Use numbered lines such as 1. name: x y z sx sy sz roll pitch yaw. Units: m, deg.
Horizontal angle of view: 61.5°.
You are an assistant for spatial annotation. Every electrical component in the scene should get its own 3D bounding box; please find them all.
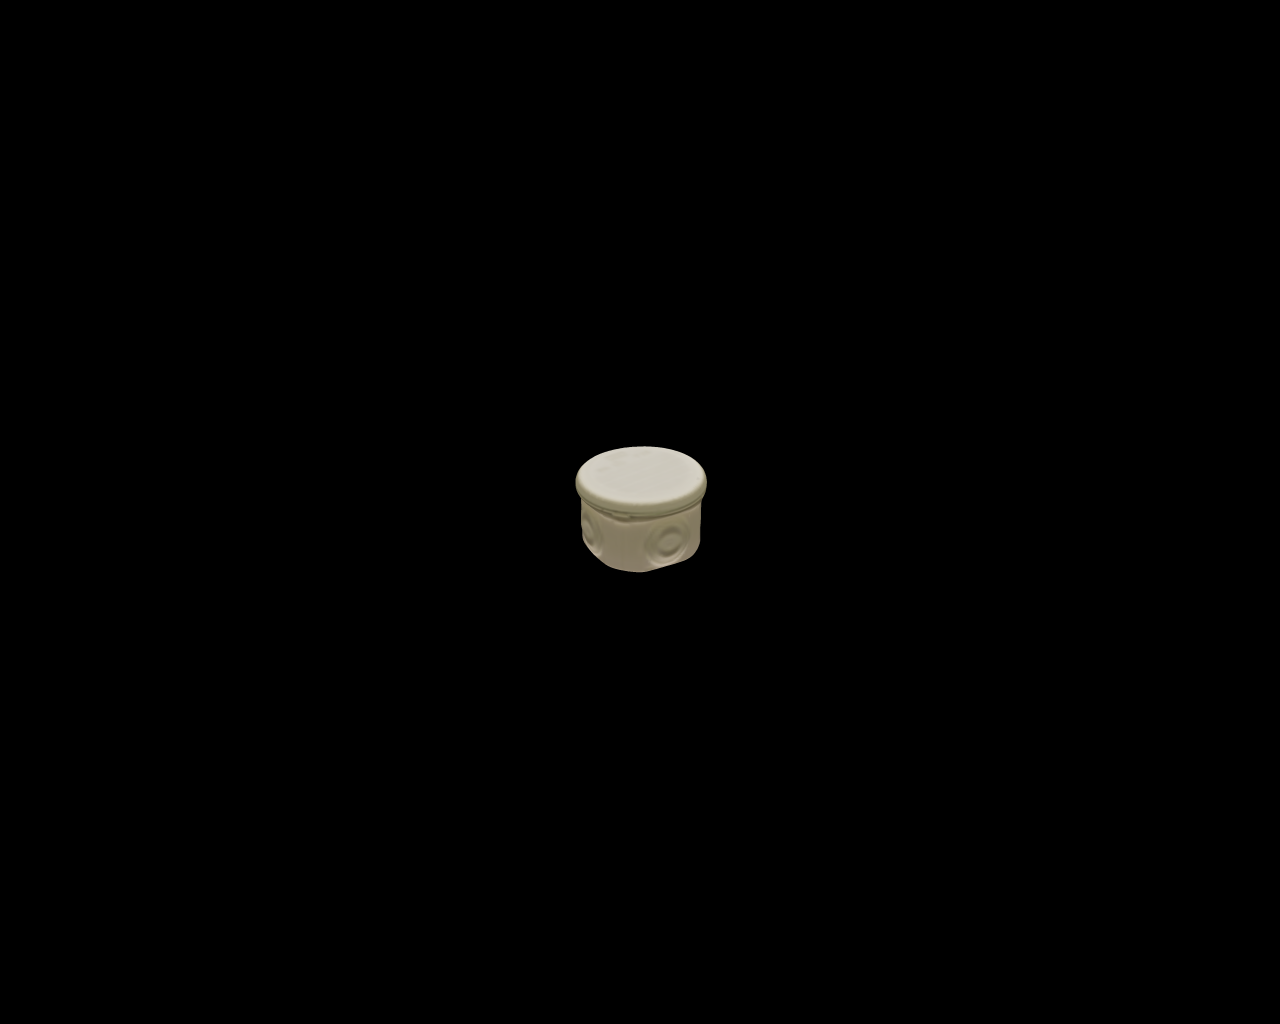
1. electrical component: 0.001 -0.003 0.650 0.080 0.050 0.080 0 29 0
